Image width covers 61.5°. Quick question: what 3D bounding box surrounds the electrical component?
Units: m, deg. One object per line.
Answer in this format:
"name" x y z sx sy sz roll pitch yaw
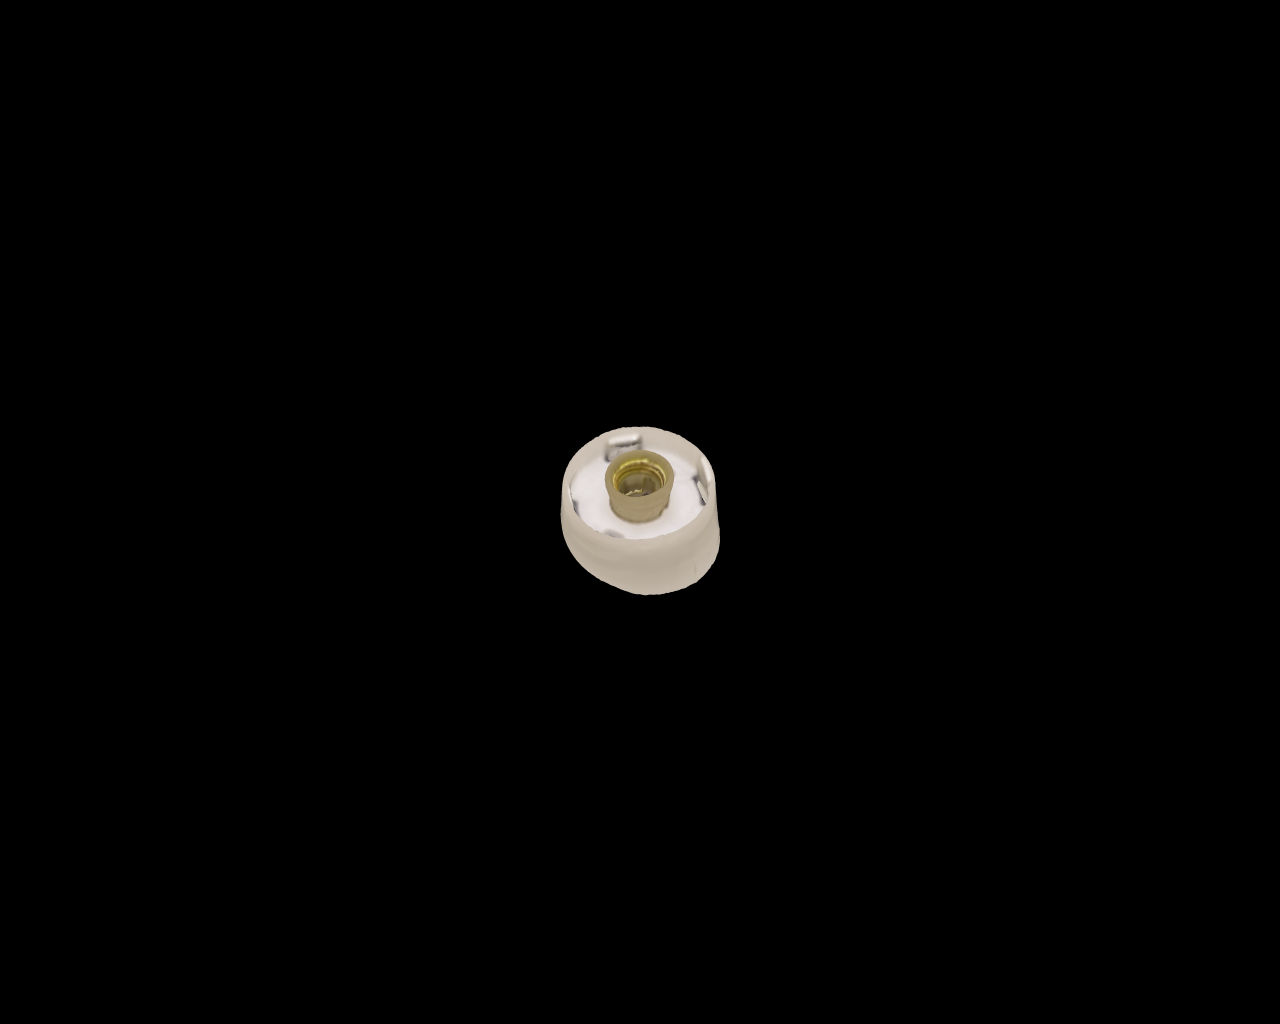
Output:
"electrical component" 0.001 -0.003 0.650 0.099 0.099 0.064 0 -39 0
